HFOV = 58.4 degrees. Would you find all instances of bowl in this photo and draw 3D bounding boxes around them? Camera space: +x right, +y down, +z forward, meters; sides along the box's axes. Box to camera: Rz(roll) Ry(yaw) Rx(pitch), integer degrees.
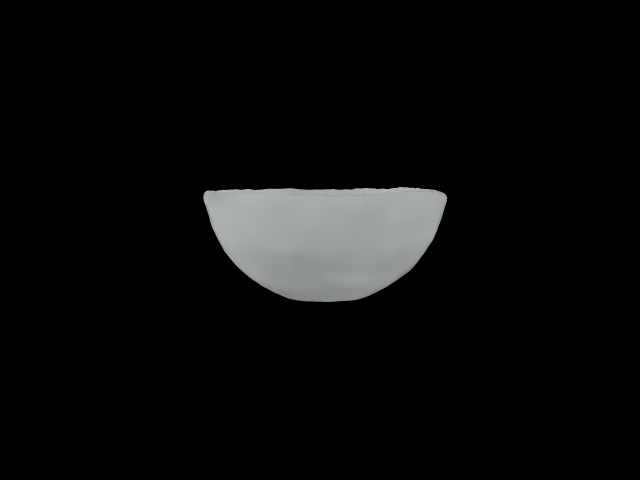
[{"bbox_3d":[0.004,0.001,0.400,0.167,0.075,0.167,0,7,0],"label":"bowl"}]
